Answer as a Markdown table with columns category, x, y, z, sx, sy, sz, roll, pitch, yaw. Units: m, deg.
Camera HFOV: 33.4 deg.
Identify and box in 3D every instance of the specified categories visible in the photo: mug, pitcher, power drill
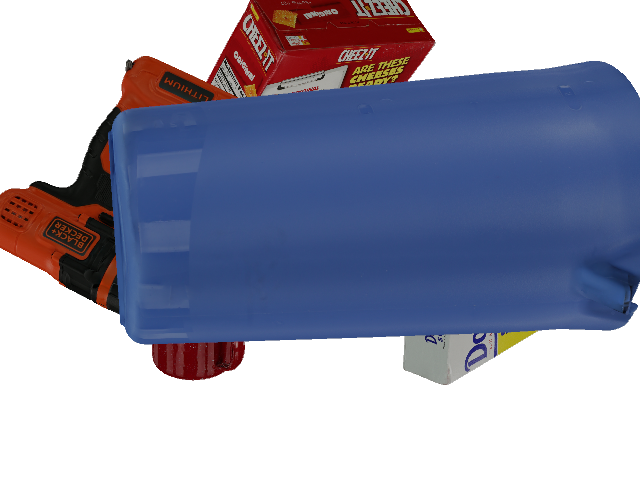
| category | x | y | z | sx | sy | sz | roll | pitch | yaw |
| --- | --- | --- | --- | --- | --- | --- | --- | --- | --- |
| mug | -0.114 | 0.085 | 1.027 | 0.117 | 0.081 | 0.093 | 25 | 33 | 37 |
| pitcher | 0.023 | -0.020 | 0.516 | 0.242 | 0.145 | 0.149 | -4 | -8 | -11 |
| power drill | -0.124 | -0.035 | 0.787 | 0.184 | 0.187 | 0.057 | 27 | -27 | 6 |

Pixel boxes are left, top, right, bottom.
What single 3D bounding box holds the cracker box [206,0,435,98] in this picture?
| category | x | y | z | sx | sy | sz | roll | pitch | yaw |
| --- | --- | --- | --- | --- | --- | --- | --- | --- | --- |
| cracker box | -0.024 | -0.121 | 0.941 | 0.163 | 0.072 | 0.214 | -12 | -28 | -37 |

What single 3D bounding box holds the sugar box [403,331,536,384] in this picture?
| category | x | y | z | sx | sy | sz | roll | pitch | yaw |
| --- | --- | --- | --- | --- | --- | --- | --- | --- | --- |
| sugar box | 0.133 | 0.033 | 0.793 | 0.048 | 0.093 | 0.175 | 18 | 28 | 37 |
